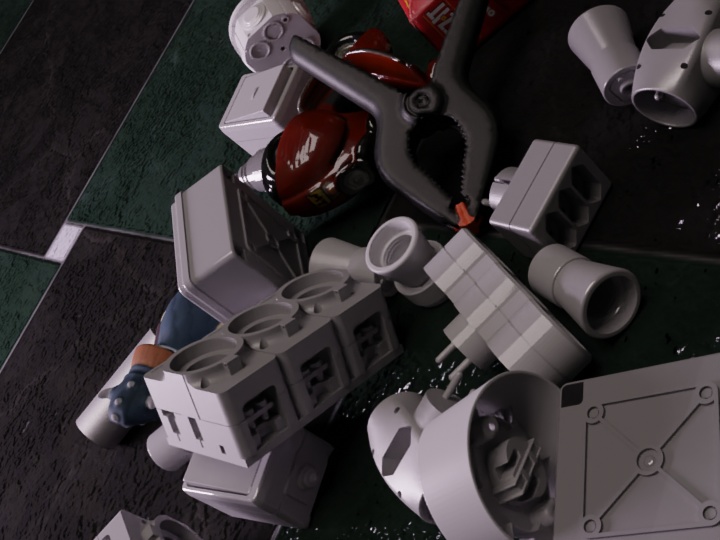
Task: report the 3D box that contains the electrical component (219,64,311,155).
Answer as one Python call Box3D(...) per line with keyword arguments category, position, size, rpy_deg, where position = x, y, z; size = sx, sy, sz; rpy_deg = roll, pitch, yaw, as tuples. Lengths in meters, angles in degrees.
Box3D(category="electrical component", position=(-0.081, -0.143, 0.969), size=(0.096, 0.061, 0.061), rpy_deg=(0, 61, 45))

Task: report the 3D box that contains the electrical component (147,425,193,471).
Box3D(category="electrical component", position=(-0.132, 0.125, 0.828), size=(0.065, 0.044, 0.044), rpy_deg=(-40, 40, 22))

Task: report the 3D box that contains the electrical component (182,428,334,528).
Box3D(category="electrical component", position=(-0.069, 0.135, 0.738), size=(0.096, 0.061, 0.061), rpy_deg=(-3, 59, 44))

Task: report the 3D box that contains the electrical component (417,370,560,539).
Box3D(category="electrical component", position=(0.081, 0.110, 0.582), size=(0.064, 0.099, 0.099), rpy_deg=(-33, 42, 32))

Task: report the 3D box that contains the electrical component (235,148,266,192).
Box3D(category="electrical component", position=(-0.080, -0.087, 0.940), size=(0.078, 0.040, 0.040), rpy_deg=(-11, 53, 40))

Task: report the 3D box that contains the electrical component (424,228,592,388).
Box3D(category="electrical component", position=(0.078, 0.038, 0.674), size=(0.073, 0.052, 0.138), rpy_deg=(-46, 39, 8))

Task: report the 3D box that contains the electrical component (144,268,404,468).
Box3D(category="electrical component", position=(-0.058, 0.059, 0.726), size=(0.089, 0.061, 0.150), rpy_deg=(4, 29, 47))

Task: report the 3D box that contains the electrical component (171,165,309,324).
Box3D(category="electrical component", position=(-0.088, -0.007, 0.832), size=(0.056, 0.109, 0.108), rpy_deg=(-34, 42, 18))

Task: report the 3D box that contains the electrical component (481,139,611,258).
Box3D(category="electrical component", position=(0.112, -0.047, 0.710), size=(0.077, 0.047, 0.065), rpy_deg=(18, 74, 50))

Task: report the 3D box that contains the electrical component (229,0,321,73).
Box3D(category="electrical component", position=(-0.080, -0.221, 1.014), size=(0.080, 0.080, 0.051), rpy_deg=(-41, 45, 14))

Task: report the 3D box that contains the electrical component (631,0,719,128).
Box3D(category="electrical component", position=(0.220, -0.132, 0.671), size=(0.079, 0.043, 0.077), rpy_deg=(12, 70, 48))

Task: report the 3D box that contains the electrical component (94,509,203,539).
Box3D(category="electrical component", position=(-0.118, 0.231, 0.690), size=(0.061, 0.089, 0.150), rpy_deg=(-47, 38, 6))

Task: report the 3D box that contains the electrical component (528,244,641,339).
Box3D(category="electrical component", position=(0.132, 0.009, 0.652), size=(0.044, 0.044, 0.065), rpy_deg=(-52, 33, 0))

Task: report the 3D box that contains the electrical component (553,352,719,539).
Box3D(category="electrical component", position=(0.157, 0.105, 0.539), size=(0.109, 0.056, 0.108), rpy_deg=(-17, 50, 36))

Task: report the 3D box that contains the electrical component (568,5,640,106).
Box3D(category="electrical component", position=(0.173, -0.143, 0.731), size=(0.044, 0.044, 0.065), rpy_deg=(-34, 46, 22))

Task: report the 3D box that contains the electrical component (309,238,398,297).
Box3D(category="electrical component", position=(0.000, 0.000, 0.793), size=(0.065, 0.044, 0.044), rpy_deg=(6, 66, 42))

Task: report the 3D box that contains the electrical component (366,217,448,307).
Box3D(category="electrical component", position=(0.038, -0.005, 0.746), size=(0.045, 0.055, 0.045), rpy_deg=(-26, 45, 29))

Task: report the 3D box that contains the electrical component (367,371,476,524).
Box3D(category="electrical component", position=(0.047, 0.099, 0.655), size=(0.079, 0.043, 0.077), rpy_deg=(-62, 35, 18))
